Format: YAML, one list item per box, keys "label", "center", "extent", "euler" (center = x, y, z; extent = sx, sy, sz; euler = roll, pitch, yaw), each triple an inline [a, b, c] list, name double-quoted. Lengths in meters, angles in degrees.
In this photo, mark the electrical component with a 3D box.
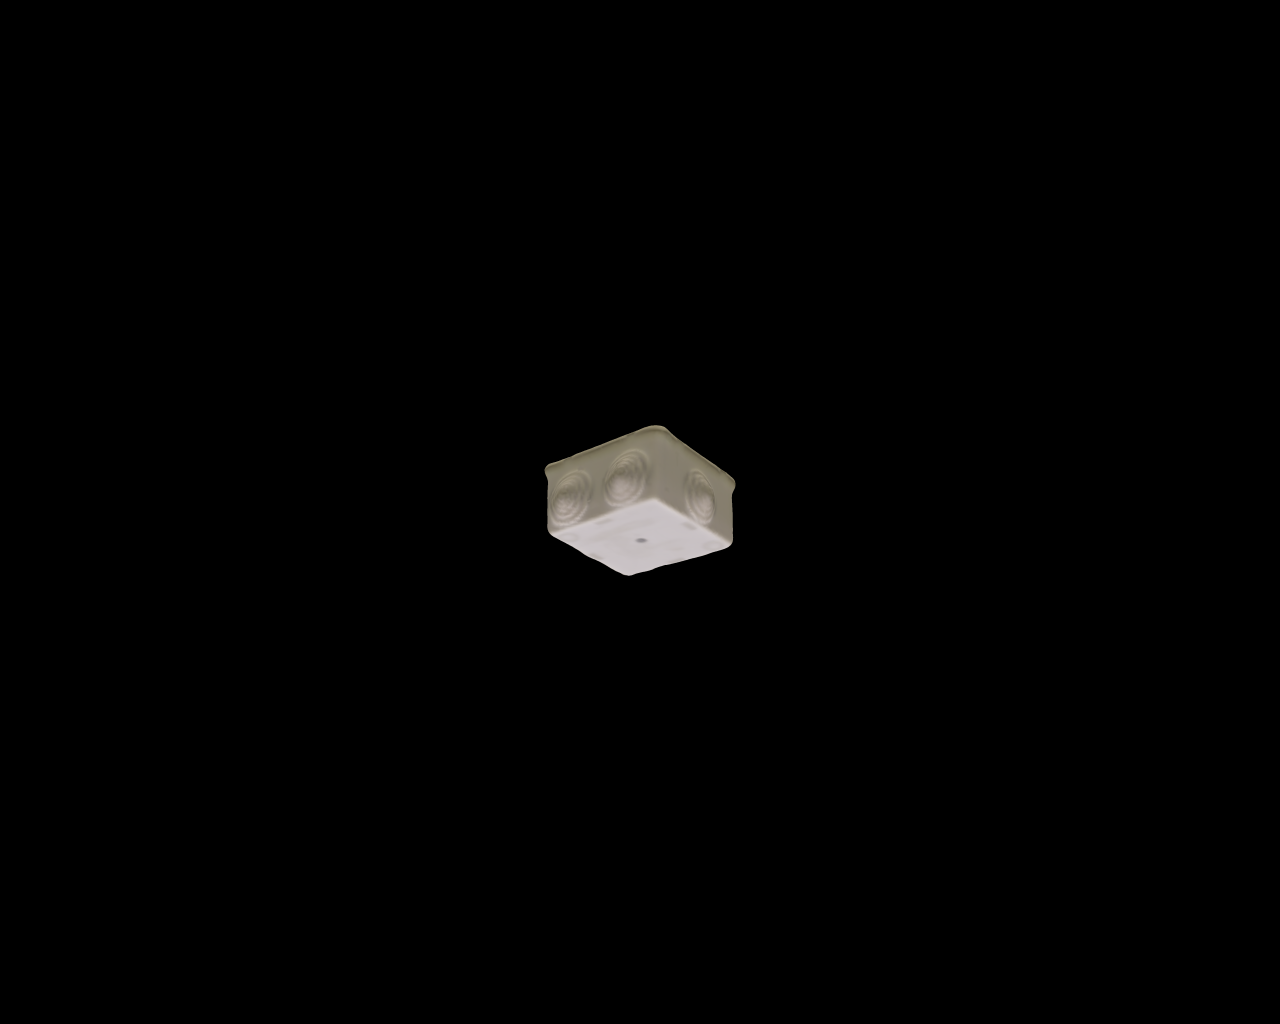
- label: "electrical component"
  center: [0.001, -0.003, 0.650]
  extent: [0.099, 0.048, 0.099]
  euler: [-18, -32, 31]
